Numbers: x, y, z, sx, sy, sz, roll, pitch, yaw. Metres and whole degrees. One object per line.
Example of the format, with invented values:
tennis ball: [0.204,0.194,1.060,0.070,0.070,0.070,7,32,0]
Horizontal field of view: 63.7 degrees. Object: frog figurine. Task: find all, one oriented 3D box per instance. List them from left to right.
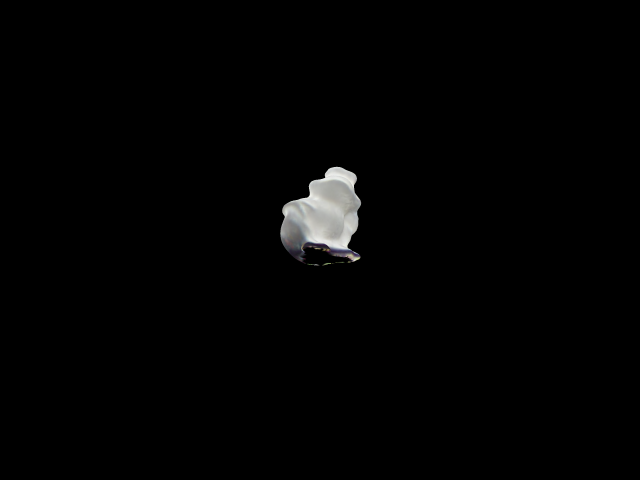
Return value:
frog figurine: [0.003,-0.043,0.850,0.137,0.162,0.121,9,-23,-22]
